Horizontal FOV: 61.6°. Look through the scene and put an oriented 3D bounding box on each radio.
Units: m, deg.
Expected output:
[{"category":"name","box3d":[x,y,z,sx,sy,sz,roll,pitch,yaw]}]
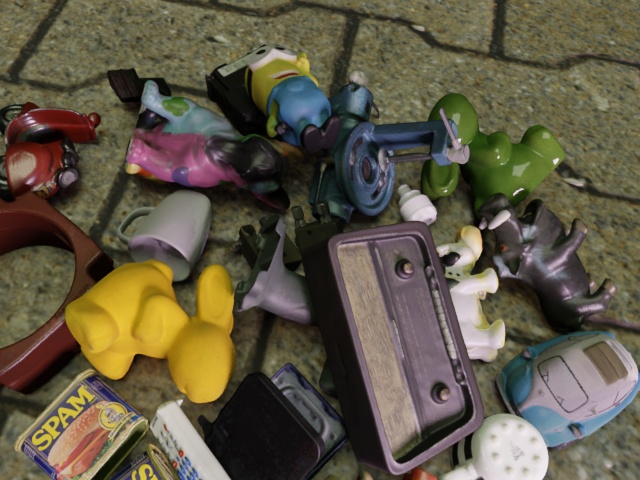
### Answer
[{"category":"radio","box3d":[0.075,0.100,0.549,0.131,0.073,0.229,-13,86,-28]}]

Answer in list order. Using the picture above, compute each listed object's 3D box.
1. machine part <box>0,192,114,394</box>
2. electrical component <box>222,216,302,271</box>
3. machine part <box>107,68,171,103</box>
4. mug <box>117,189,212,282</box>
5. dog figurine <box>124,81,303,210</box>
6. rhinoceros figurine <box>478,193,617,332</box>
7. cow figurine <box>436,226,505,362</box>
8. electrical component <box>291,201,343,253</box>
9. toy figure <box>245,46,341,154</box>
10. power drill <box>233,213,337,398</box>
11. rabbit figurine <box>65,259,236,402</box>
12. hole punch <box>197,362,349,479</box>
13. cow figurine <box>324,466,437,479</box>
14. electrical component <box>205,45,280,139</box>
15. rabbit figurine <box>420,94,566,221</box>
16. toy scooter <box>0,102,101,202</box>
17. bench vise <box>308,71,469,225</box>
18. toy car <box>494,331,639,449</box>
[{"category":"machine part","box3d":[-0.355,0.059,0.616,0.201,0.087,0.201,35,63,16]},{"category":"electrical component","box3d":[-0.071,0.022,0.677,0.078,0.045,0.102,-18,62,-45]},{"category":"machine part","box3d":[-0.259,-0.215,0.762,0.084,0.139,0.039,0,100,-7]},{"category":"mug","box3d":[-0.189,-0.014,0.675,0.110,0.080,0.107,12,46,12]},{"category":"dog figurine","box3d":[-0.137,-0.108,0.705,0.219,0.192,0.108,18,83,-19]},{"category":"rhinoceros figurine","box3d":[0.268,0.021,0.655,0.112,0.073,0.190,-35,92,6]},{"category":"cow figurine","box3d":[0.162,0.061,0.653,0.098,0.068,0.167,-2,61,1]},{"category":"electrical component","box3d":[-0.001,-0.002,0.682,0.063,0.093,0.021,-10,18,22]},{"category":"toy figure","box3d":[-0.042,-0.177,0.689,0.082,0.089,0.180,-3,49,-40]},{"category":"power drill","box3d":[0.017,0.051,0.618,0.207,0.086,0.232,31,66,-22]},{"category":"rabbit figurine","box3d":[-0.159,0.104,0.589,0.173,0.121,0.162,31,46,21]},{"category":"hole punch","box3d":[-0.043,0.201,0.557,0.142,0.092,0.115,43,107,19]},{"category":"cow figurine","box3d":[0.083,0.288,0.511,0.195,0.085,0.127,28,57,11]},{"category":"electrical component","box3d":[-0.089,-0.214,0.801,0.115,0.058,0.134,-33,67,-17]},{"category":"rabbit figurine","box3d":[0.204,-0.112,0.727,0.159,0.121,0.170,-44,85,-1]},{"category":"toy scooter","box3d":[-0.366,-0.125,0.728,0.135,0.075,0.184,-11,57,-10]},{"category":"bench vise","box3d":[0.080,-0.125,0.698,0.241,0.128,0.223,1,62,38]},{"category":"toy car","box3d":[0.286,0.152,0.586,0.162,0.102,0.109,-19,64,-11]}]
